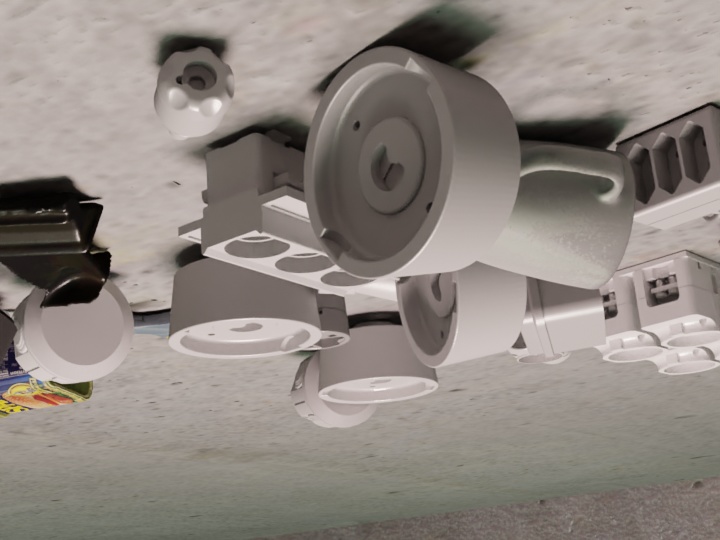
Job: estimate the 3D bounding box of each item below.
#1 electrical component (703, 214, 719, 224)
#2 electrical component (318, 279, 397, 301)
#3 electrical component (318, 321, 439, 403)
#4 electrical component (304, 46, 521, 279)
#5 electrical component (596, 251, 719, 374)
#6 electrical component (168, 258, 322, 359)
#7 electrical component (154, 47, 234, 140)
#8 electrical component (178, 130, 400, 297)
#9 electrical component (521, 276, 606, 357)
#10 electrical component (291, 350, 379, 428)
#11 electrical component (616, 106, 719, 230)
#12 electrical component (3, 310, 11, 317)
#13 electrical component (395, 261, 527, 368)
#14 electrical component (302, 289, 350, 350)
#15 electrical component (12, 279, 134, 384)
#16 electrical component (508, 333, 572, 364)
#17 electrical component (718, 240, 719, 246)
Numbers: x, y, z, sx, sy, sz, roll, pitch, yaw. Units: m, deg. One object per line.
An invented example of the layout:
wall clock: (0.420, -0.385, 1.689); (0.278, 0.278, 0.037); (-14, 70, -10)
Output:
electrical component: (0.223, -0.046, 0.680); (0.061, 0.035, 0.035); (2, 161, -10)
electrical component: (0.000, 0.000, 0.757); (0.065, 0.044, 0.044); (2, 161, -4)
electrical component: (0.014, 0.080, 0.970); (0.108, 0.060, 0.108); (-4, 162, -1)
electrical component: (0.029, -0.049, 0.517); (0.060, 0.108, 0.108); (3, 161, -40)
electrical component: (0.281, 0.044, 0.926); (0.105, 0.060, 0.186); (-20, 156, 40)
electrical component: (-0.083, 0.021, 0.767); (0.108, 0.060, 0.108); (-4, 162, -1)
electrical component: (-0.081, -0.078, 0.508); (0.035, 0.035, 0.061); (1, 163, -18)
electrical component: (-0.033, -0.031, 0.618); (0.079, 0.063, 0.121); (-17, 158, 34)
electrical component: (0.140, 0.013, 0.770); (0.057, 0.078, 0.113); (-11, 161, 10)
electrical component: (-0.024, 0.112, 1.033); (0.080, 0.080, 0.051); (4, 165, -25)
electrical component: (0.201, -0.054, 0.629); (0.077, 0.047, 0.066); (11, 156, -40)
electrical component: (-0.291, 0.047, 0.827); (0.040, 0.040, 0.078); (11, 156, -40)
electrical component: (0.069, 0.006, 0.692); (0.060, 0.108, 0.108); (-5, 163, -18)
electrical component: (-0.037, 0.033, 0.835); (0.055, 0.047, 0.055); (-4, 162, -1)
electrical component: (-0.209, 0.043, 0.774); (0.080, 0.080, 0.051); (8, 163, -34)
electrical component: (0.174, 0.054, 0.956); (0.079, 0.044, 0.077); (-15, 159, 29)
electrical component: (0.306, 0.015, 0.788); (0.048, 0.099, 0.100); (-26, 155, 19)
